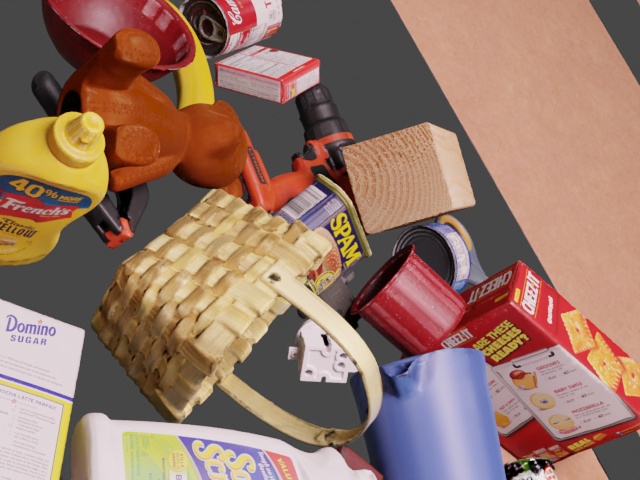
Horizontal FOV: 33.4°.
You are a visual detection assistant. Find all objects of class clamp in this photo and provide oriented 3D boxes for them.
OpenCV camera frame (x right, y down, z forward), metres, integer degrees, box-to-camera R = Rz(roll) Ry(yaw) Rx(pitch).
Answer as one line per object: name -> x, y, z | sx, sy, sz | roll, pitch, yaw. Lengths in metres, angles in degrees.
clamp -> -0.204, -0.077, 0.964 | 0.120, 0.039, 0.171 | 13, 53, -35

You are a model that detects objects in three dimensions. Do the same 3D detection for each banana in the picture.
banana -> -0.141, -0.167, 1.078 | 0.069, 0.037, 0.198 | 15, 56, -38

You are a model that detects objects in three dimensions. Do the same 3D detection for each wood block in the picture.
wood block -> 0.098, -0.063, 1.115 | 0.206, 0.091, 0.090 | -10, 84, -76

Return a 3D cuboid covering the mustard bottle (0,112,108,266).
mustard bottle -> -0.218, -0.044, 0.818 | 0.096, 0.192, 0.058 | 19, 54, -33

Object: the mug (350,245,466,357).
mug -> 0.092, 0.061, 1.072 | 0.081, 0.093, 0.117 | 42, 20, -6

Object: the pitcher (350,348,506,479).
pitcher -> 0.118, 0.233, 1.008 | 0.149, 0.145, 0.243 | 0, 68, -28

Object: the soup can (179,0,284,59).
soup can -> -0.094, -0.239, 1.143 | 0.102, 0.069, 0.068 | -33, 89, -48

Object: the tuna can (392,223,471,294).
tuna can -> 0.121, 0.024, 1.159 | 0.033, 0.086, 0.086 | -11, 73, -47

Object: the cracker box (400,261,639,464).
cracker box -> 0.218, 0.136, 1.118 | 0.213, 0.164, 0.072 | 40, 43, -17

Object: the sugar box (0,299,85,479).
sugar box -> -0.238, 0.136, 0.798 | 0.093, 0.048, 0.176 | 25, 47, -29

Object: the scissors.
scissors -> 0.196, 0.039, 1.269 | 0.201, 0.016, 0.096 | 30, 48, -25

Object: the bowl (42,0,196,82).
bowl -> -0.200, -0.196, 1.011 | 0.162, 0.055, 0.162 | 27, 32, -19

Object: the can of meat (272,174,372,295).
can of meat -> -0.007, 0.001, 1.033 | 0.084, 0.058, 0.102 | -39, 138, -15

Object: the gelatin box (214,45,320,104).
gelatin box -> -0.056, -0.176, 1.131 | 0.073, 0.089, 0.030 | -38, 137, -48

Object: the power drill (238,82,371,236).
power drill -> -0.029, -0.084, 1.112 | 0.187, 0.057, 0.184 | -8, 71, -44

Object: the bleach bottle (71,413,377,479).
bleach bottle -> -0.069, 0.194, 0.860 | 0.250, 0.068, 0.102 | 5, 63, -26

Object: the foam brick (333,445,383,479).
foam brick -> 0.014, 0.235, 0.956 | 0.051, 0.053, 0.078 | 39, 46, -17
